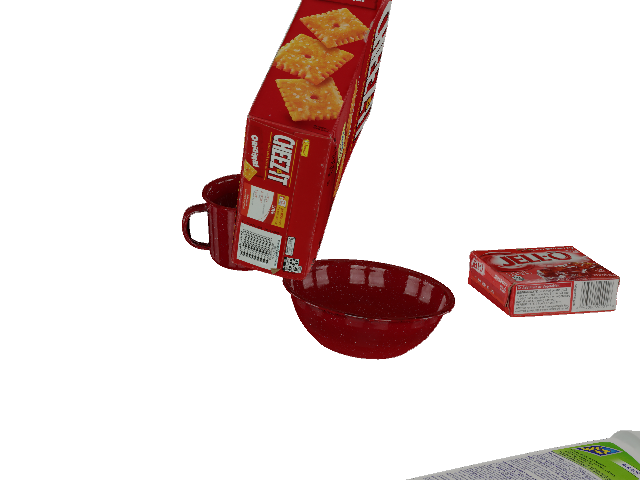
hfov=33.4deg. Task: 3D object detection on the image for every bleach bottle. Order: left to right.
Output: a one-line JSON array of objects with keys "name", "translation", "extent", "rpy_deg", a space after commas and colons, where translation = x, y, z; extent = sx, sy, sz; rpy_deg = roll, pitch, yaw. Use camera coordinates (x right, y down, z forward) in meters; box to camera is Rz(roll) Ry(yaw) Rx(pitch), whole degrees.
[{"name": "bleach bottle", "translation": [0.151, 0.160, 0.622], "extent": [0.250, 0.068, 0.103], "rpy_deg": [-8, 20, -25]}]

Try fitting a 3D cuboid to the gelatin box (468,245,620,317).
[{"name": "gelatin box", "translation": [0.164, 0.029, 0.794], "extent": [0.089, 0.030, 0.073], "rpy_deg": [-2, 18, -15]}]

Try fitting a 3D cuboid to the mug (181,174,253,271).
[{"name": "mug", "translation": [-0.097, -0.018, 1.193], "extent": [0.117, 0.081, 0.093], "rpy_deg": [-7, 29, -13]}]

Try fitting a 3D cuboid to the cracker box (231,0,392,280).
[{"name": "cracker box", "translation": [-0.004, -0.099, 0.863], "extent": [0.072, 0.213, 0.164], "rpy_deg": [17, -42, 5]}]

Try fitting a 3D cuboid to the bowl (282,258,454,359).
[{"name": "bowl", "translation": [0.042, 0.068, 0.997], "extent": [0.162, 0.055, 0.162], "rpy_deg": [6, 17, -2]}]
